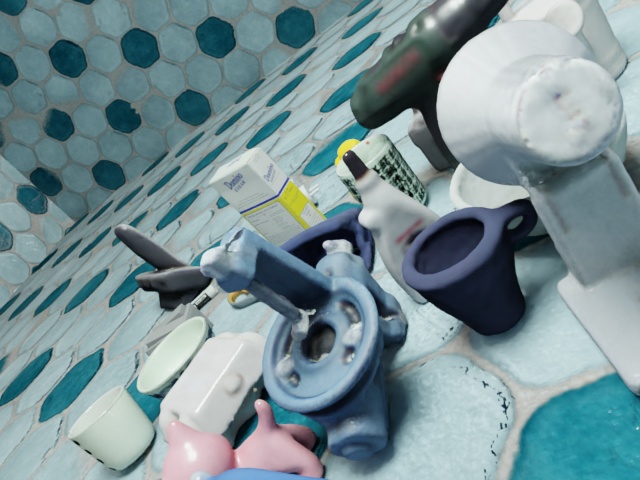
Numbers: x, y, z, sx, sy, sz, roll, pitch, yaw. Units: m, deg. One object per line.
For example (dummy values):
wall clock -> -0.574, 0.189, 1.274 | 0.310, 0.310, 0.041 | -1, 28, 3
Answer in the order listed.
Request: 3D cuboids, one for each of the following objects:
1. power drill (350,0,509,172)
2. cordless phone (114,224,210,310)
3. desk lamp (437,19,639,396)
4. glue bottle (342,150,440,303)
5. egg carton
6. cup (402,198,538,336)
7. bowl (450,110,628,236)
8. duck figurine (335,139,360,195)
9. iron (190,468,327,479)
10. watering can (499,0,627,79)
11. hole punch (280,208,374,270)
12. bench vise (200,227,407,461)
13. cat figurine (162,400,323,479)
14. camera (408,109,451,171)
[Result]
power drill -> 0.158, -0.164, 0.643 | 0.229, 0.209, 0.075 | -25, 28, 33
cordless phone -> -0.300, 0.037, 1.029 | 0.147, 0.185, 0.094 | -11, 38, 50
desk lamp -> 0.177, -0.044, 0.393 | 0.118, 0.214, 0.203 | -35, 24, 14
glue bottle -> 0.075, -0.020, 0.562 | 0.078, 0.173, 0.037 | -44, 23, -7
egg carton -> -0.112, 0.171, 0.647 | 0.107, 0.069, 0.150 | -11, 37, 50
cup -> 0.140, 0.026, 0.479 | 0.117, 0.095, 0.091 | -35, 24, 14
bowl -> 0.212, -0.058, 0.541 | 0.167, 0.075, 0.167 | -33, 24, 18
duck figurine -> 0.065, -0.112, 0.853 | 0.104, 0.086, 0.078 | -6, 41, 54
iron -> -0.017, 0.191, 0.372 | 0.257, 0.142, 0.119 | -15, 34, 46
watering can -> 0.269, -0.260, 0.659 | 0.101, 0.194, 0.172 | -40, 23, 4
hole punch -> 0.007, 0.003, 0.733 | 0.108, 0.091, 0.101 | -29, 26, 27
bench vise -> -0.017, 0.058, 0.506 | 0.121, 0.220, 0.207 | -37, 24, 10
cat figurine -> -0.079, 0.191, 0.498 | 0.128, 0.118, 0.067 | -40, 23, 2
camera -> 0.192, -0.188, 0.769 | 0.136, 0.101, 0.143 | -24, 28, 35
